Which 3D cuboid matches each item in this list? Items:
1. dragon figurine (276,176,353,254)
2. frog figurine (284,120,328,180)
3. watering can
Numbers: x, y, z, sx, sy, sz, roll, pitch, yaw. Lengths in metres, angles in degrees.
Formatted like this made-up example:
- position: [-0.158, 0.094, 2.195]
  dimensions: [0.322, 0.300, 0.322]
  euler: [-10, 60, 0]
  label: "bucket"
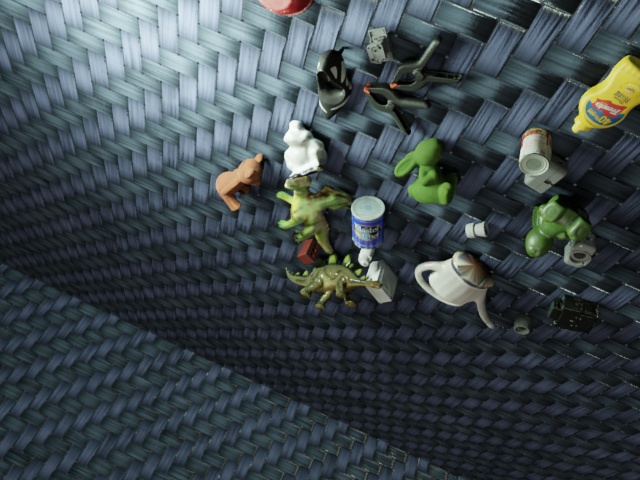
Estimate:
- position: [0.005, -0.084, 1.674]
  dimensions: [0.241, 0.125, 0.404]
  euler: [-17, 141, 34]
  label: "dragon figurine"
- position: [-0.051, -0.269, 1.506]
  dimensions: [0.136, 0.124, 0.159]
  euler: [-15, 91, 51]
  label: "frog figurine"
- position: [0.478, 0.159, 1.666]
  dimensions: [0.347, 0.106, 0.220]
  euler: [31, 141, -5]
  label: "watering can"
